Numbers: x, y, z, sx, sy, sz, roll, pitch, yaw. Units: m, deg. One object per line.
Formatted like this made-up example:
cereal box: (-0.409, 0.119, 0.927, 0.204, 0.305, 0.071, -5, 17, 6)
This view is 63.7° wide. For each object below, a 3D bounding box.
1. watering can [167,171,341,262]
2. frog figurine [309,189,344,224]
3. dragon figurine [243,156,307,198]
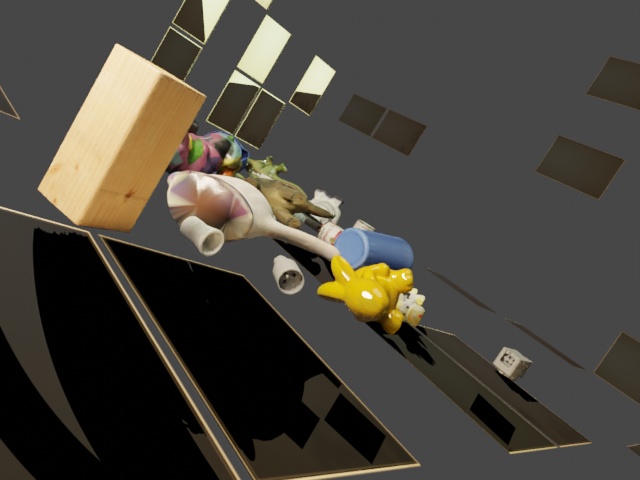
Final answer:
watering can: (-0.127, -0.041, 0.912, 0.348, 0.103, 0.225, 26, 8, 6)
frog figurine: (0.006, -0.093, 1.854, 0.136, 0.120, 0.163, 38, 41, -15)
dragon figurine: (-0.232, -0.245, 1.864, 0.242, 0.121, 0.415, 10, 15, -38)
